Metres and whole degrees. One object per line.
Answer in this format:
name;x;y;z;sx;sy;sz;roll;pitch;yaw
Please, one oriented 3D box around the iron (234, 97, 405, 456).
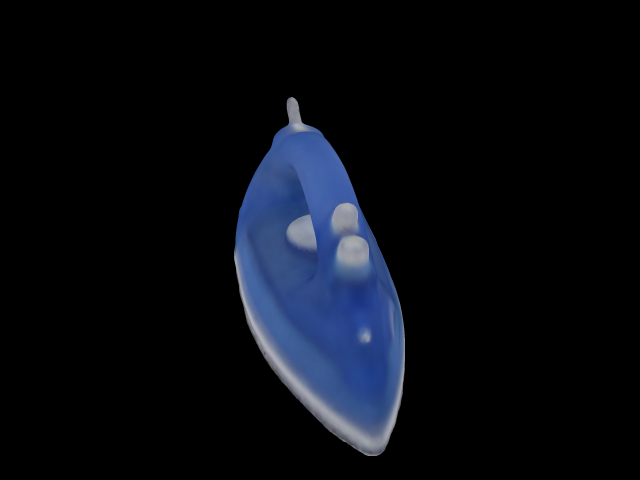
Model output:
iron;0.004;0.001;0.400;0.119;0.141;0.257;-7;31;-12
